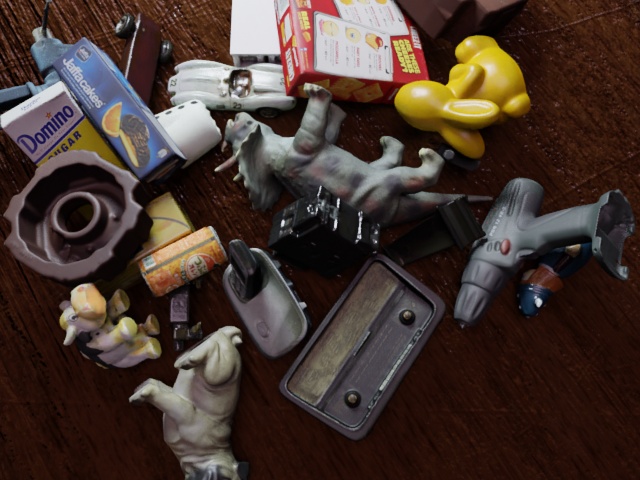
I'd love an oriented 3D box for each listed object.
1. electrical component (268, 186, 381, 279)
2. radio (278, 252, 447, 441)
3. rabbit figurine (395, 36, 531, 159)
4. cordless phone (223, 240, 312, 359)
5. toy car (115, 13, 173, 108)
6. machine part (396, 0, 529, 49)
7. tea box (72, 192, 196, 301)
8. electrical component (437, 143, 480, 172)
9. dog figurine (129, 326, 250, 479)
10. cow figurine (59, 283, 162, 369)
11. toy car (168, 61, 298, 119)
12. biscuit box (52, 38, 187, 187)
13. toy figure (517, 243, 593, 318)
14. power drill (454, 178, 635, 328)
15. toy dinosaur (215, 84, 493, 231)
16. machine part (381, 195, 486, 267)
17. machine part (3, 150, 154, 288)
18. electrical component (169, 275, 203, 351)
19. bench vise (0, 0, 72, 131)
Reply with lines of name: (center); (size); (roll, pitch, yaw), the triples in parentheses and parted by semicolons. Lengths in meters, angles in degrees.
electrical component: (-0.002, -0.002, 0.732); (0.115, 0.134, 0.058); (30, 51, -27)
radio: (0.060, 0.145, 0.726); (0.131, 0.073, 0.229); (35, 79, 8)
rabbit figurine: (0.196, -0.190, 0.765); (0.173, 0.121, 0.162); (-11, 56, -13)
cordless phone: (-0.068, 0.071, 0.689); (0.089, 0.184, 0.146); (-30, 77, -12)
toy car: (-0.283, -0.247, 0.820); (0.053, 0.089, 0.202); (-9, 71, 39)
machine part: (0.207, -0.400, 0.826); (0.201, 0.087, 0.201); (-34, 83, -33)
tea box: (-0.259, 0.013, 0.748); (0.170, 0.098, 0.068); (-29, 78, -9)
electrical component: (0.203, -0.121, 0.788); (0.063, 0.094, 0.021); (25, 106, 7)
dog figurine: (-0.131, 0.231, 0.703); (0.172, 0.121, 0.190); (-37, 93, -6)
cow figurine: (-0.282, 0.113, 0.687); (0.098, 0.167, 0.068); (-23, 54, 4)
toy car: (-0.135, -0.235, 0.832); (0.202, 0.056, 0.073); (3, 76, 0)
biscuit box: (-0.268, -0.170, 0.723); (0.063, 0.059, 0.202); (-38, 86, 1)
toy figure: (0.329, 0.042, 0.760); (0.154, 0.064, 0.058); (-46, 45, -6)
power drill: (0.291, 0.017, 0.708); (0.086, 0.207, 0.232); (34, 67, -23)
toy dinosaur: (0.036, -0.082, 0.769); (0.405, 0.131, 0.192); (29, 97, -1)
machine part: (0.156, -0.004, 0.754); (0.139, 0.039, 0.084); (-25, 111, 17)
machine part: (-0.302, -0.025, 0.681); (0.179, 0.056, 0.179); (-2, 68, 4)
electrical component: (-0.184, 0.095, 0.738); (0.045, 0.078, 0.102); (0, 66, -12)
bench vise: (-0.422, -0.200, 0.780); (0.241, 0.129, 0.223); (-23, 97, -25)
